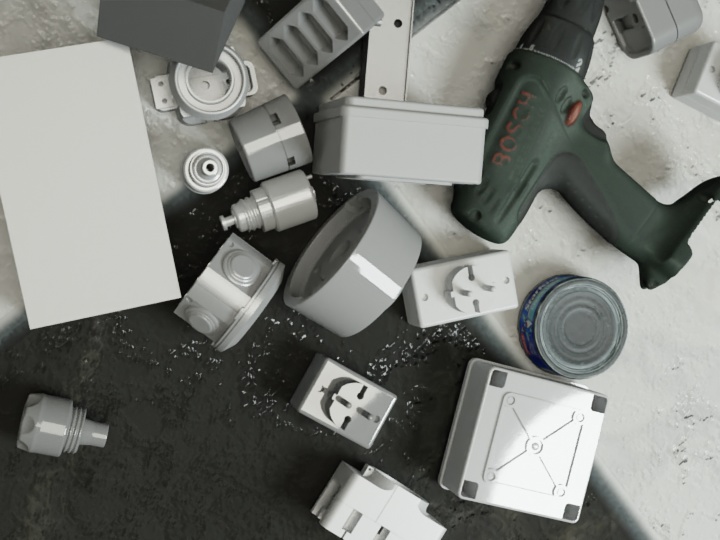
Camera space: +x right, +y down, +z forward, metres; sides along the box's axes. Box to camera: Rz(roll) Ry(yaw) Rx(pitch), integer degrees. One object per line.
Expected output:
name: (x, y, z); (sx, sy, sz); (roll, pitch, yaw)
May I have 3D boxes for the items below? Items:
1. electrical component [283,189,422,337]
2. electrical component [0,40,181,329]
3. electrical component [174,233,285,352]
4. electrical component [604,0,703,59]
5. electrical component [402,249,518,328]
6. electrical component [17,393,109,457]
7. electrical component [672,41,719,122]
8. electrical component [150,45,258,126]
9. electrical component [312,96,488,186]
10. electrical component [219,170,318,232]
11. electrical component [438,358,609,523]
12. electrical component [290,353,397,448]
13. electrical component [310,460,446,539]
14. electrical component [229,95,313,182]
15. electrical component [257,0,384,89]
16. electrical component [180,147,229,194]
electrical component: (0.000, 0.000, 0.805); (0.060, 0.108, 0.108); (38, 83, -18)
electrical component: (-0.202, -0.062, 0.774); (0.105, 0.060, 0.186); (-12, 95, -13)
electrical component: (-0.096, 0.016, 0.795); (0.051, 0.080, 0.080); (37, 84, -7)
electrical component: (0.235, -0.229, 0.878); (0.059, 0.054, 0.095); (-28, 99, -11)
electrical component: (0.083, 0.015, 0.839); (0.083, 0.076, 0.047); (-11, 95, -13)
electrical component: (-0.217, 0.115, 0.787); (0.062, 0.043, 0.043); (14, 89, -16)
electrical component: (0.311, -0.154, 0.888); (0.066, 0.077, 0.047); (23, 87, -14)
electrical component: (-0.113, -0.138, 0.795); (0.078, 0.057, 0.058); (-12, 95, -13)
electrical component: (0.026, -0.094, 0.805); (0.109, 0.109, 0.056); (3, 94, -14)
electrical component: (-0.068, -0.048, 0.818); (0.078, 0.040, 0.040); (-20, 97, -11)
electrical component: (0.131, 0.137, 0.866); (0.109, 0.056, 0.108); (15, 89, -14)
electrical component: (-0.009, 0.102, 0.820); (0.066, 0.077, 0.047); (30, 85, -13)
electrical component: (0.017, 0.192, 0.843); (0.089, 0.050, 0.055); (34, 84, -13)
electrical component: (-0.068, -0.098, 0.809); (0.047, 0.055, 0.055); (-24, 98, -8)
electrical component: (-0.022, -0.189, 0.812); (0.047, 0.083, 0.075); (50, 43, -11)
electrical component: (-0.114, -0.074, 0.795); (0.035, 0.061, 0.035); (-1, 92, -14)
